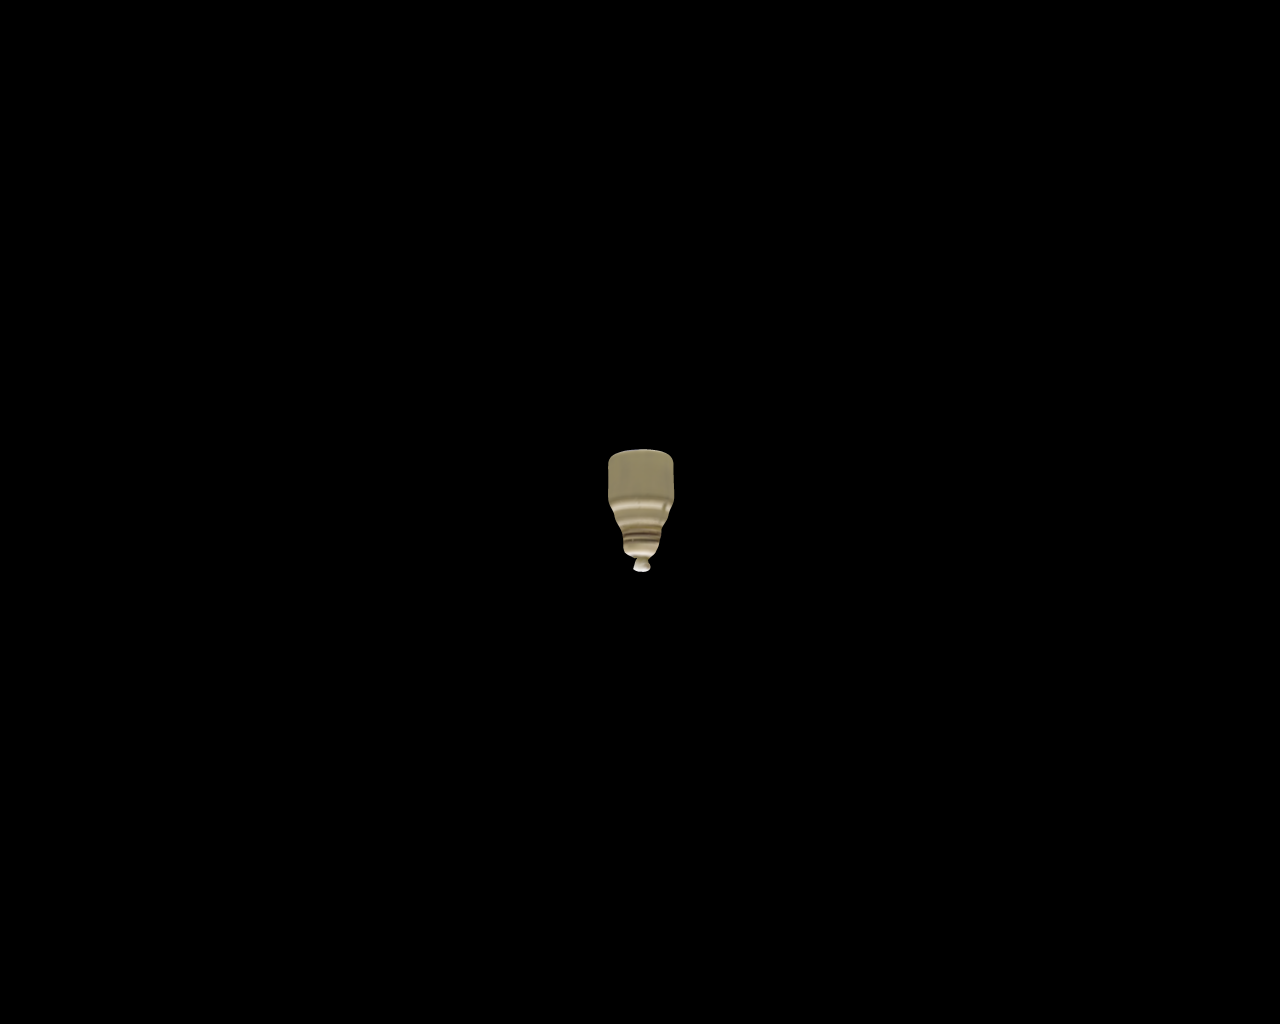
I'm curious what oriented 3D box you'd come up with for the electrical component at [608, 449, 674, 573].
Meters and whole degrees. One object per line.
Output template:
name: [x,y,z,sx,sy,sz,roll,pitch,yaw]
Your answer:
electrical component: [0.001,-0.003,0.650,0.040,0.078,0.040,0,-11,0]
